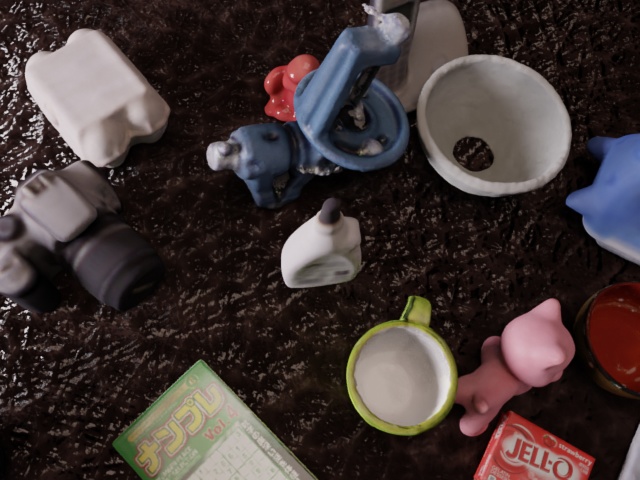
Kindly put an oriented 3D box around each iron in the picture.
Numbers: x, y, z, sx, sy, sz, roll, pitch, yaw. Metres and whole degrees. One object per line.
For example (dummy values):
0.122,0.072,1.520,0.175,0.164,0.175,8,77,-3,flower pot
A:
0.399,-0.033,0.581,0.258,0.141,0.119,26,70,5,iron

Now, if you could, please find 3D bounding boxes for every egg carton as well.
-0.236,-0.150,0.606,0.107,0.069,0.150,-39,77,-17,egg carton

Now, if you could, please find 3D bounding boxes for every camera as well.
-0.226,0.011,0.530,0.136,0.101,0.143,39,71,9,camera

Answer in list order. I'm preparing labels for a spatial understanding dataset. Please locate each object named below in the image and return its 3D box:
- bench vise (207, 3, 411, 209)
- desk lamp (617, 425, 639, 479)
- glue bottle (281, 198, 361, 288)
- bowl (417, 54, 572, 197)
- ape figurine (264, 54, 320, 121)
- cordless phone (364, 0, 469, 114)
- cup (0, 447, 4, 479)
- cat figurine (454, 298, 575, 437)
0.005,-0.106,0.530,0.208,0.220,0.121,-35,76,-16,bench vise
0.327,0.215,0.444,0.118,0.213,0.203,31,70,7,desk lamp
0.005,0.002,0.516,0.078,0.173,0.037,-5,70,-7,glue bottle
0.179,-0.113,0.626,0.167,0.075,0.167,2,70,-4,bowl
-0.020,-0.166,0.619,0.076,0.092,0.077,-26,74,-14,ape figurine
0.101,-0.220,0.600,0.148,0.185,0.094,-30,75,-14,cordless phone
-0.309,0.176,0.465,0.092,0.095,0.117,-39,77,-17,cup
0.176,0.115,0.519,0.128,0.118,0.067,-38,77,-16,cat figurine
